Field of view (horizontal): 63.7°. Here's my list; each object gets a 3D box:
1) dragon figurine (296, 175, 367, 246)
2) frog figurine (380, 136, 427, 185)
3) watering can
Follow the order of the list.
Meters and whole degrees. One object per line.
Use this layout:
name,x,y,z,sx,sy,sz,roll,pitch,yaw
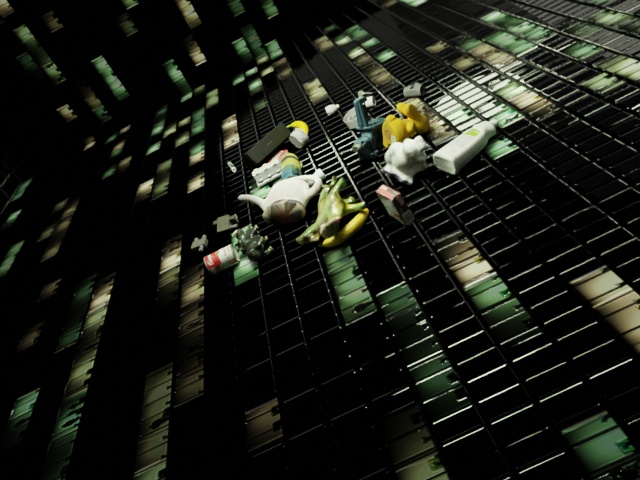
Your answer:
dragon figurine,0.005,-0.084,1.666,0.244,0.412,0.121,-44,-74,-8
frog figurine,0.284,-0.273,1.655,0.124,0.139,0.156,-23,-35,-50
watering can,-0.155,-0.137,1.841,0.346,0.230,0.102,-15,-54,18
